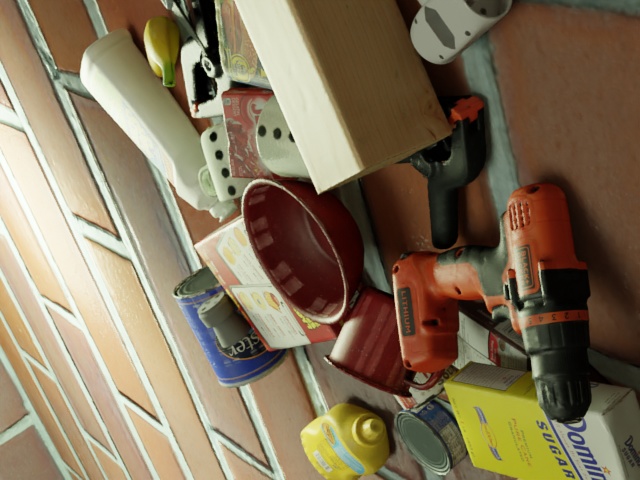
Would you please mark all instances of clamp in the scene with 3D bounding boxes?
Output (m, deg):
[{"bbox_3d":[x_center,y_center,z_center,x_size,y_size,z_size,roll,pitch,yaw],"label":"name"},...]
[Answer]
[{"bbox_3d":[-0.095,-0.183,1.094,0.165,0.036,0.210,48,149,16],"label":"clamp"},{"bbox_3d":[0.090,-0.075,0.911,0.120,0.039,0.172,41,148,17],"label":"clamp"}]

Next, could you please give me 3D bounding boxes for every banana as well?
[{"bbox_3d":[-0.171,-0.205,1.145,0.198,0.037,0.070,-125,42,-76],"label":"banana"}]

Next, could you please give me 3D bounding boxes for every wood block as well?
[{"bbox_3d":[0.010,-0.154,0.853,0.090,0.090,0.206,-24,89,64],"label":"wood block"}]

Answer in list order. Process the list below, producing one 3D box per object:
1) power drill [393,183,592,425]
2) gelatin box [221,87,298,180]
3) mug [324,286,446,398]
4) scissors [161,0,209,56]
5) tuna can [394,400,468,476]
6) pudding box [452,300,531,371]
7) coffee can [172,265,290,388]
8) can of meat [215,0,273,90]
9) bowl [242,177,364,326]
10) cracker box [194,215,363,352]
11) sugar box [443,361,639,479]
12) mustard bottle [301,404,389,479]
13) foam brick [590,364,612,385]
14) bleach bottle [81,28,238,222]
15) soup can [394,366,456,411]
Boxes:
[{"bbox_3d":[0.140,0.061,0.867,0.188,0.057,0.184,-20,70,53],"label":"power drill"},{"bbox_3d":[-0.055,-0.105,1.050,0.073,0.030,0.089,4,112,23],"label":"gelatin box"},{"bbox_3d":[0.071,0.099,1.017,0.117,0.081,0.093,26,-177,38],"label":"mug"},{"bbox_3d":[-0.155,-0.264,1.075,0.202,0.016,0.096,47,148,49],"label":"scissors"},{"bbox_3d":[0.125,0.219,1.194,0.086,0.033,0.086,40,150,29],"label":"tuna can"},{"bbox_3d":[0.164,0.100,0.989,0.114,0.039,0.090,36,148,39],"label":"pudding box"},{"bbox_3d":[-0.115,0.106,1.388,0.103,0.102,0.140,4,124,58],"label":"coffee can"},{"bbox_3d":[-0.045,-0.186,0.957,0.084,0.057,0.102,19,123,40],"label":"can of meat"},{"bbox_3d":[-0.007,0.001,1.044,0.162,0.055,0.162,39,146,33],"label":"bowl"},{"bbox_3d":[-0.044,0.038,1.217,0.164,0.072,0.214,55,155,-5],"label":"cracker box"},{"bbox_3d":[0.189,0.159,0.885,0.177,0.048,0.093,4,121,55],"label":"sugar box"},{"bbox_3d":[0.039,0.255,1.351,0.096,0.058,0.192,52,154,7],"label":"mustard bottle"},{"bbox_3d":[0.226,0.147,0.922,0.078,0.051,0.053,43,151,23],"label":"foam brick"},{"bbox_3d":[-0.186,-0.129,1.283,0.251,0.068,0.103,50,156,5],"label":"bleach bottle"},{"bbox_3d":[0.087,0.117,1.102,0.102,0.068,0.069,54,154,1],"label":"soup can"}]
